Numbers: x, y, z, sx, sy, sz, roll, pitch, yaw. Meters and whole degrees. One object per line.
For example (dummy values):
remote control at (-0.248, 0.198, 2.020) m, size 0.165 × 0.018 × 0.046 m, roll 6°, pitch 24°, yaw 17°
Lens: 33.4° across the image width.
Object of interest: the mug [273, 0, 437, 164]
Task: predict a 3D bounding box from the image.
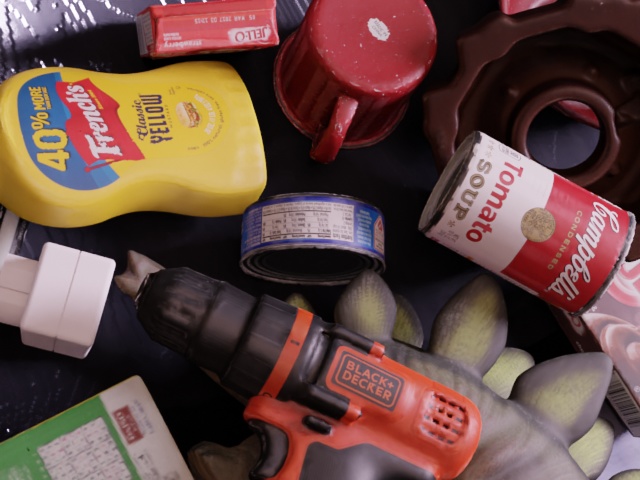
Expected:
mug at (0.019, -0.103, 0.659) m, size 0.093 × 0.082 × 0.117 m, roll 23°, pitch 72°, yaw -6°

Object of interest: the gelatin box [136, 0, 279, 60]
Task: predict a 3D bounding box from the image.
gelatin box at (-0.069, -0.126, 0.642) m, size 0.073 × 0.089 × 0.030 m, roll -7°, pitch 100°, yaw -14°

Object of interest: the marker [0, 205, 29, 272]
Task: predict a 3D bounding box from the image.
marker at (-0.178, -0.017, 0.626) m, size 0.020 × 0.020 × 0.121 m, roll 15°, pitch 73°, yaw -8°

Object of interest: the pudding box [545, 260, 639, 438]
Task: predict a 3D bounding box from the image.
pudding box at (0.209, 0.056, 0.683) m, size 0.090 × 0.039 × 0.113 m, roll -28°, pitch 83°, yaw -18°

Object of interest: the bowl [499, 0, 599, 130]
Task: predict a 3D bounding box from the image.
bowl at (0.188, -0.139, 0.720) m, size 0.162 × 0.055 × 0.162 m, roll 3°, pitch 75°, yaw -12°

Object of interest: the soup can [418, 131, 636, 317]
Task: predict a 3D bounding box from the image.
soup can at (0.115, -0.010, 0.603) m, size 0.102 × 0.069 × 0.068 m, roll 28°, pitch 72°, yaw -3°

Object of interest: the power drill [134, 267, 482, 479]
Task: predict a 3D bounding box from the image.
power drill at (-0.030, 0.119, 0.498) m, size 0.184 × 0.057 × 0.187 m, roll 25°, pitch 65°, yaw -3°

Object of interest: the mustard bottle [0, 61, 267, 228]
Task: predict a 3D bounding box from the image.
mustard bottle at (-0.132, -0.055, 0.609) m, size 0.191 × 0.058 × 0.096 m, roll -6°, pitch 65°, yaw -24°

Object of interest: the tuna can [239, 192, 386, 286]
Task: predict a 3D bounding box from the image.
tuna can at (-0.004, 0.001, 0.626) m, size 0.086 × 0.086 × 0.034 m, roll 5°, pitch 73°, yaw -12°
